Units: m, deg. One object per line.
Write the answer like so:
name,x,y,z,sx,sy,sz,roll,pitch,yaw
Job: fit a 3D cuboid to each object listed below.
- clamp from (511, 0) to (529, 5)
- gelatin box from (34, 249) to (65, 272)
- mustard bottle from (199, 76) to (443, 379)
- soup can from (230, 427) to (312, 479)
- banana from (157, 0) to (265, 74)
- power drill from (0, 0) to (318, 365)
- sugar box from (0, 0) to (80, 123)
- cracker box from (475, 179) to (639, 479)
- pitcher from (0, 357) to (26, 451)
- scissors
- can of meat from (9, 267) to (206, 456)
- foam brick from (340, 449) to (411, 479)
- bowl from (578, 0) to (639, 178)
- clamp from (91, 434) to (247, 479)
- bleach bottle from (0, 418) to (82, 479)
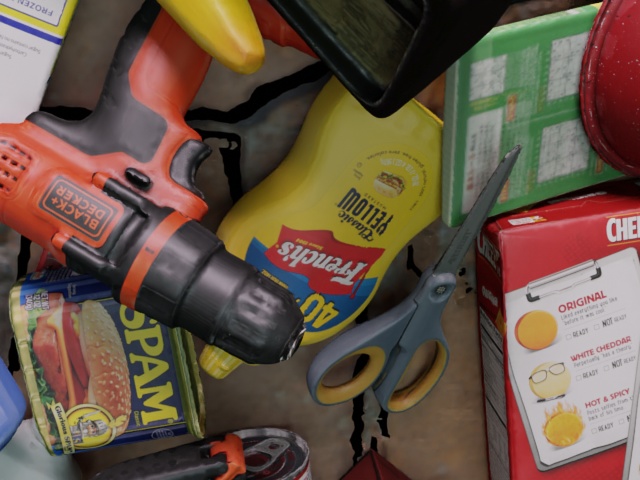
clamp,0.171,-0.136,0.584,0.171,0.039,0.120,-35,126,3
gelatin box,-0.116,0.007,0.597,0.073,0.030,0.089,20,105,-14
mustard bottle,-0.004,0.001,0.593,0.096,0.058,0.192,33,102,-30
soup can,-0.035,0.174,0.642,0.068,0.068,0.102,-7,109,-5
banana,-0.097,-0.150,0.475,0.197,0.069,0.037,42,120,-12
power drill,-0.054,-0.053,0.519,0.184,0.057,0.187,30,78,5
sugar box,-0.162,-0.142,0.534,0.093,0.048,0.176,22,107,-14
cracker box,0.181,0.074,0.636,0.164,0.072,0.214,-8,108,-6
pitcher,-0.243,0.015,0.505,0.145,0.149,0.243,-29,103,6
scissors,0.045,0.032,0.585,0.096,0.016,0.202,-9,136,-18
can of meat,-0.111,0.060,0.566,0.084,0.057,0.102,-9,105,-2
foam brick,0.045,0.180,0.663,0.078,0.053,0.051,40,99,-16
bowl,0.216,-0.093,0.555,0.161,0.055,0.162,-14,125,-21
clamp,-0.123,0.178,0.585,0.164,0.036,0.210,32,108,-23
bleach bottle,-0.231,0.187,0.625,0.102,0.068,0.251,39,97,-16
